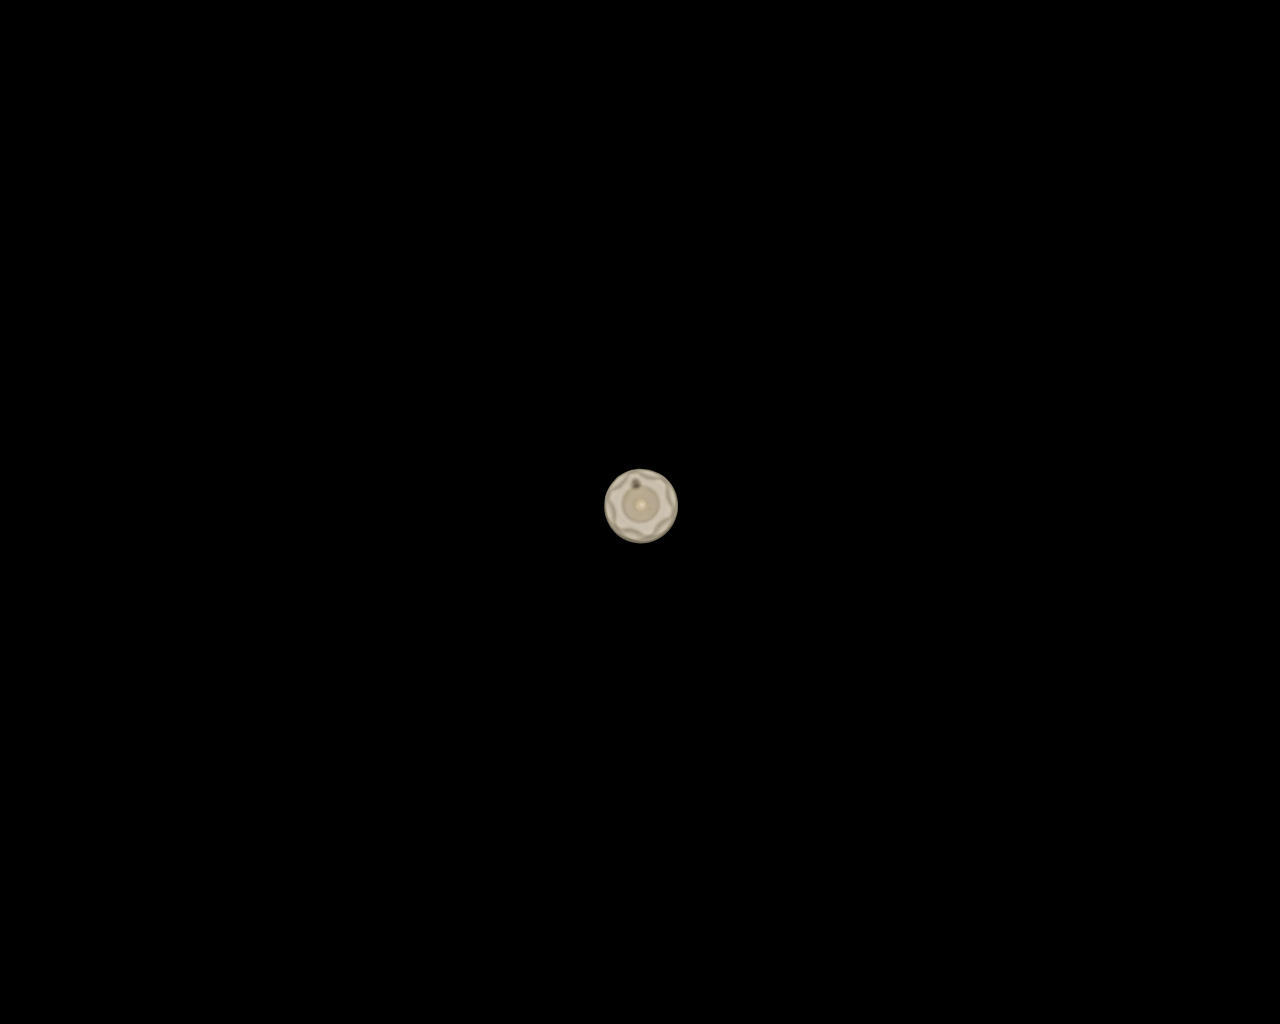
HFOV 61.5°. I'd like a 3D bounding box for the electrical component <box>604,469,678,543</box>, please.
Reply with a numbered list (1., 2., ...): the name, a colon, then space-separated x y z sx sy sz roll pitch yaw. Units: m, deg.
1. electrical component: 0.001 -0.003 0.650 0.043 0.043 0.062 0 -4 0
